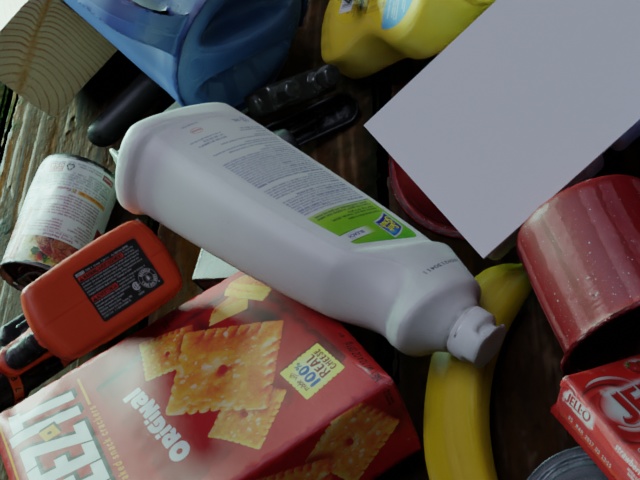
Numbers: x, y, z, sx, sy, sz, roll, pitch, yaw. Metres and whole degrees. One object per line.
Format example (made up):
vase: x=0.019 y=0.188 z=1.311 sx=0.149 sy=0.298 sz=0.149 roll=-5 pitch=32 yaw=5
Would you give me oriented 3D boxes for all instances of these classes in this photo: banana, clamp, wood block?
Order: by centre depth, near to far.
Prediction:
banana: x=0.090 y=0.086 z=0.609 sx=0.070 sy=0.037 sz=0.197 roll=-23 pitch=41 yaw=48
clamp: x=-0.060 y=-0.060 z=0.784 sx=0.172 sy=0.039 sz=0.120 roll=-22 pitch=6 yaw=22
clamp: x=-0.114 y=-0.166 z=0.918 sx=0.210 sy=0.036 sz=0.164 roll=-16 pitch=49 yaw=22
wood block: x=-0.264 y=-0.216 z=0.987 sx=0.091 sy=0.090 sz=0.206 roll=-43 pitch=39 yaw=13

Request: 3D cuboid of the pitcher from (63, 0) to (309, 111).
pitcher: x=-0.141 y=-0.208 z=0.822 sx=0.243 sy=0.149 sz=0.145 roll=38 pitch=73 yaw=25

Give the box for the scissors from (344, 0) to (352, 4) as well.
scissors: x=0.010 y=-0.235 z=0.824 sx=0.096 sy=0.016 sz=0.201 roll=-4 pitch=44 yaw=29

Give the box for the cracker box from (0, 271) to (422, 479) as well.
cracker box: x=-0.074 y=0.114 z=0.634 sx=0.213 sy=0.072 sz=0.164 roll=-31 pitch=37 yaw=-10

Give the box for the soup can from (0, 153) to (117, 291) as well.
soup can: x=-0.206 y=-0.010 z=0.851 sx=0.069 sy=0.068 sz=0.102 roll=-4 pitch=58 yaw=30

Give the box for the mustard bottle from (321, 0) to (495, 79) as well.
mustard bottle: x=0.072 y=-0.170 z=0.740 sx=0.192 sy=0.058 sz=0.096 roll=0 pitch=63 yaw=63

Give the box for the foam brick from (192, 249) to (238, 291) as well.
foam brick: x=-0.047 y=0.007 z=0.751 sx=0.053 sy=0.051 sz=0.078 roll=-3 pitch=58 yaw=33

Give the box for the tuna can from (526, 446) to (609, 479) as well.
tuna can: x=0.143 y=0.150 z=0.547 sx=0.086 sy=0.033 sz=0.086 roll=-16 pitch=53 yaw=22

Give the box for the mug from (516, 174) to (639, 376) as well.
mug: x=0.169 y=0.018 z=0.582 sx=0.117 sy=0.093 sz=0.081 roll=-6 pitch=56 yaw=-21

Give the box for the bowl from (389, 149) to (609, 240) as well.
bowl: x=0.109 y=-0.082 z=0.711 sx=0.162 sy=0.055 sz=0.162 roll=-16 pitch=53 yaw=23

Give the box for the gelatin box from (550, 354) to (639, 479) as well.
gelatin box: x=0.174 y=0.092 z=0.538 sx=0.089 sy=0.030 sz=0.073 roll=-11 pitch=41 yaw=-25

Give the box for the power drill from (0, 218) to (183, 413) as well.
power drill: x=-0.184 y=0.064 z=0.704 sx=0.184 sy=0.057 sz=0.188 roll=-38 pitch=5 yaw=-38

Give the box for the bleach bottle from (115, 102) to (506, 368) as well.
bleach bottle: x=-0.004 y=0.001 z=0.636 sx=0.251 sy=0.068 sz=0.102 roll=33 pitch=37 yaw=29
